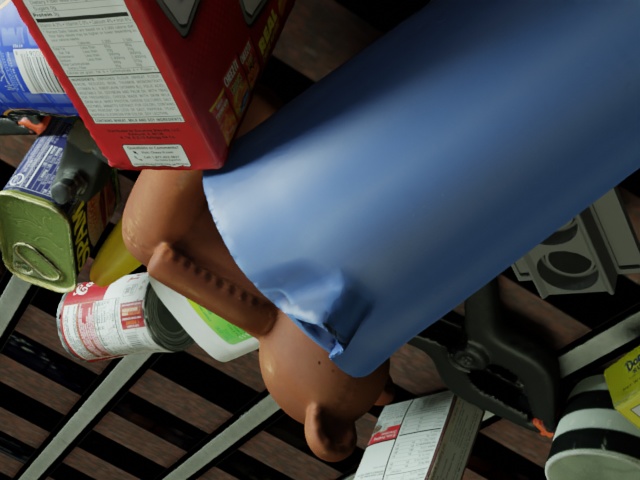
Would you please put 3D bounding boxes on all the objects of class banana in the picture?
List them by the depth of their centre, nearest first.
[{"bbox_3d":[-0.115,-0.030,0.735,0.037,0.069,0.198,56,147,15],"label":"banana"}]

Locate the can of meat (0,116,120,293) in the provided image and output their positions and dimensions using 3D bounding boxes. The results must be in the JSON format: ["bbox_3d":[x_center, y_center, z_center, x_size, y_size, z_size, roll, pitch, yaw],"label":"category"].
[{"bbox_3d":[-0.184,-0.026,0.757,0.057,0.084,0.102,17,143,5],"label":"can of meat"}]

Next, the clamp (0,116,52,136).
[{"bbox_3d":[-0.268,-0.112,0.729,0.171,0.039,0.120,32,143,-13],"label":"clamp"}]

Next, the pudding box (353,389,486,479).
[{"bbox_3d":[0.076,0.177,0.857,0.090,0.113,0.039,-23,121,43],"label":"pudding box"}]

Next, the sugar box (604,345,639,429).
[{"bbox_3d":[0.285,0.122,0.718,0.176,0.048,0.093,38,117,-23],"label":"sugar box"}]

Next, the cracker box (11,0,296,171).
[{"bbox_3d":[-0.083,-0.161,0.472,0.072,0.164,0.213,0,139,23],"label":"cracker box"}]

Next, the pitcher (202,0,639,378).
[{"bbox_3d":[0.074,-0.059,0.503,0.243,0.149,0.144,-36,159,16],"label":"pitcher"}]

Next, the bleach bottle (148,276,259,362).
[{"bbox_3d":[-0.005,0.001,0.718,0.251,0.068,0.102,-29,104,41],"label":"bleach bottle"}]

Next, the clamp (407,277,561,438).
[{"bbox_3d":[0.113,0.068,0.765,0.210,0.036,0.165,40,141,-17],"label":"clamp"}]

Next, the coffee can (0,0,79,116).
[{"bbox_3d":[-0.153,-0.121,0.608,0.140,0.102,0.103,3,140,22],"label":"coffee can"}]

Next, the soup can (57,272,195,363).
[{"bbox_3d":[-0.154,0.062,0.867,0.102,0.068,0.068,-10,133,35],"label":"soup can"}]
